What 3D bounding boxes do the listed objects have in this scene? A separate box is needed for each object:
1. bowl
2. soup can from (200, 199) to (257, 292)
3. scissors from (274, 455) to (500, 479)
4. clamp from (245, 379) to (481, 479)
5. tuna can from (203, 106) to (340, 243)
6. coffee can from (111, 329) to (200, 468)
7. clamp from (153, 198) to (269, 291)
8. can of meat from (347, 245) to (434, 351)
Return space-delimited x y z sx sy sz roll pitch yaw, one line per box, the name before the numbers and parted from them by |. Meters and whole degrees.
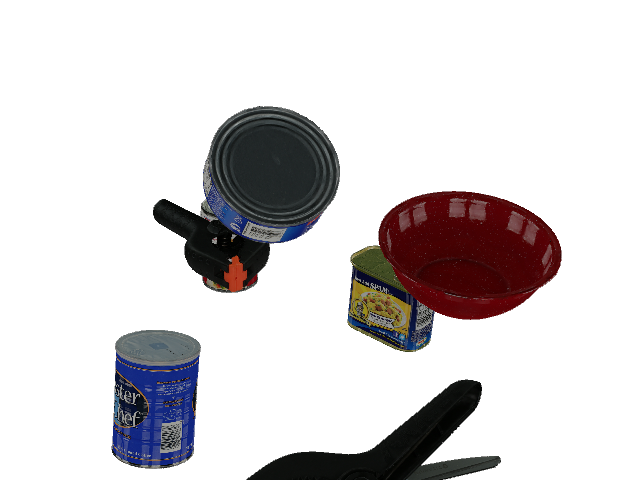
bowl | 0.130 0.021 0.953 0.162 0.055 0.162 2 36 -2
soup can | -0.110 0.002 1.283 0.068 0.102 0.068 1 26 -1
scissors | 0.053 0.208 0.850 0.201 0.096 0.016 4 -44 -7
clamp | 0.028 0.149 0.632 0.210 0.036 0.164 -7 30 -2
tuna can | -0.033 -0.042 0.693 0.086 0.086 0.034 0 -23 -16
coffee can | -0.202 0.192 1.307 0.103 0.140 0.103 5 15 -2
clamp | -0.084 -0.006 1.021 0.120 0.039 0.172 -15 33 -16
can of meat | 0.079 0.065 1.174 0.102 0.084 0.057 25 34 33
